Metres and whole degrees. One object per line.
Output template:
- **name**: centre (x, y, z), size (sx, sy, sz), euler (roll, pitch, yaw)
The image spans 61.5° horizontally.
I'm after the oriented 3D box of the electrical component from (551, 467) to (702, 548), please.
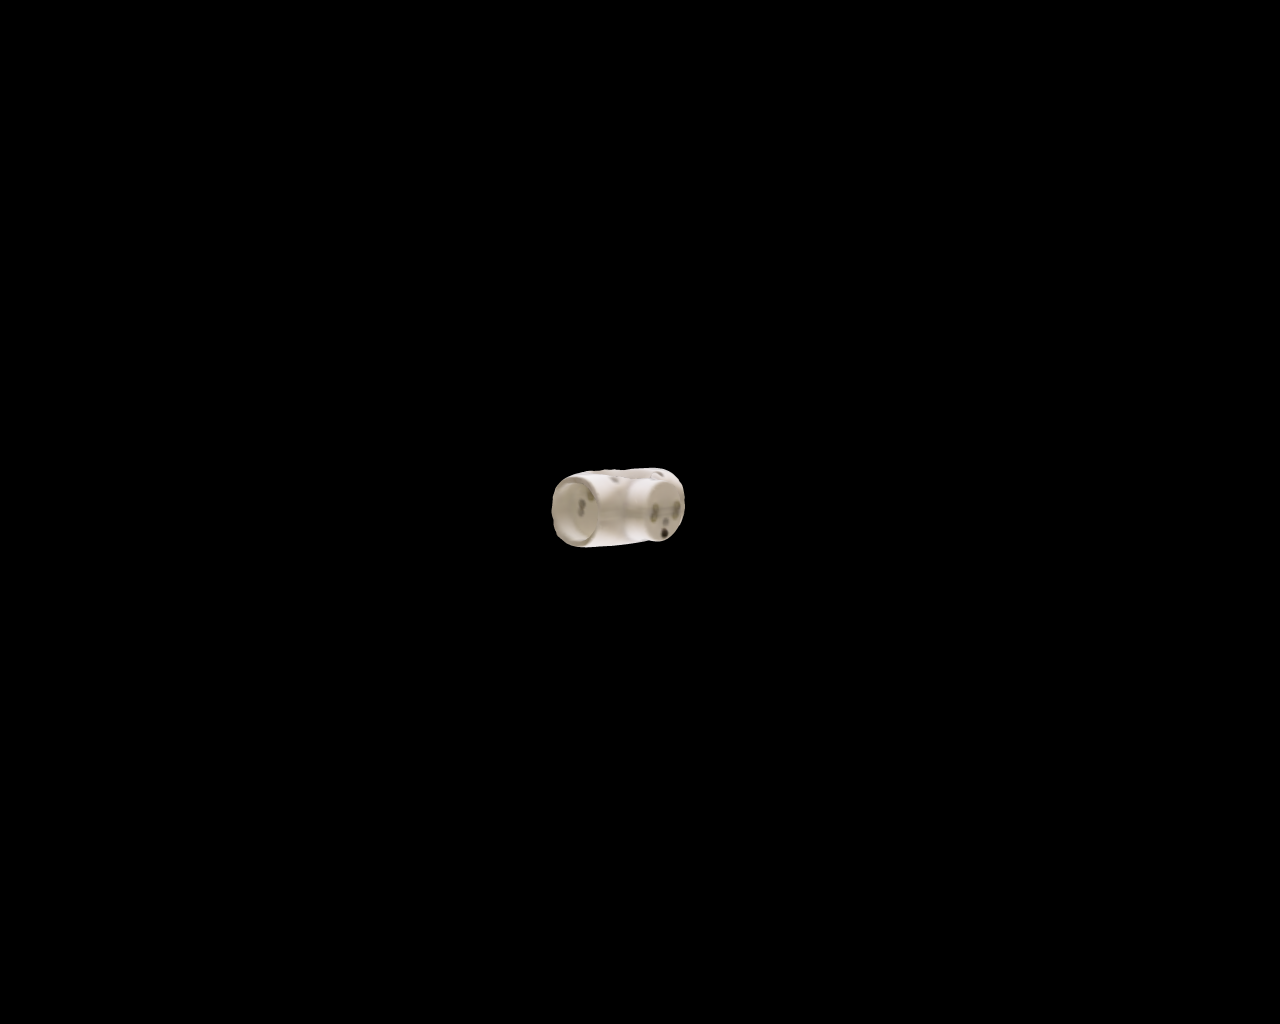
- **electrical component**: centre (0.001, -0.003, 0.650), size (0.079, 0.044, 0.077), euler (6, 9, 43)
